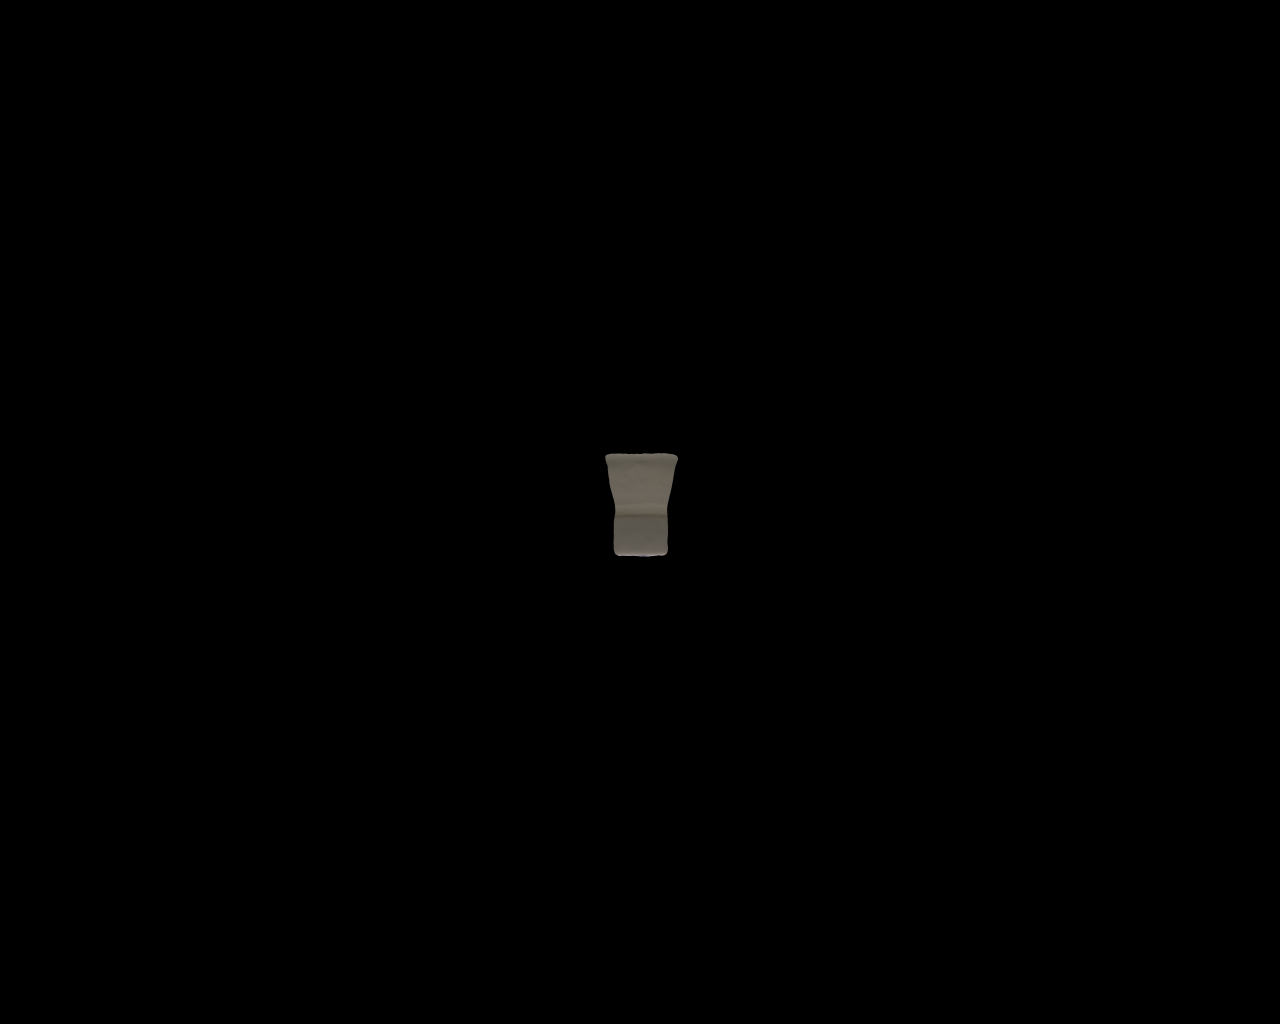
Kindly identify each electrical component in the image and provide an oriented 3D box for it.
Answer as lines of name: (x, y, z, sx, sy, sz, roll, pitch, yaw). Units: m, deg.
electrical component: (0.001, -0.003, 0.650, 0.044, 0.065, 0.044, 0, -2, 0)
